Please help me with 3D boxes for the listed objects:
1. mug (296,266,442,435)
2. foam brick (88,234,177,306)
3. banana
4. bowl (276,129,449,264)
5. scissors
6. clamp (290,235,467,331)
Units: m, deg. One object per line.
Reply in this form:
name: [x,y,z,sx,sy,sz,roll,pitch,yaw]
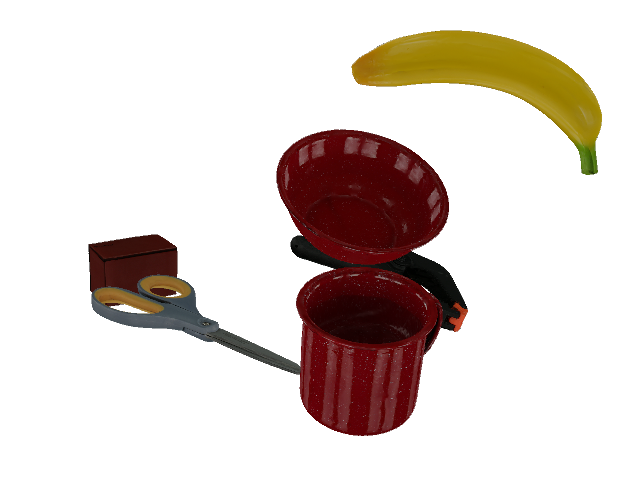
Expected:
mug: [0.037,0.073,0.727,0.117,0.081,0.093,-22,40,-36]
foam brick: [-0.190,0.029,1.079,0.078,0.051,0.053,-9,21,-27]
banana: [0.123,-0.111,0.756,0.197,0.069,0.037,21,-2,-8]
bowl: [0.034,-0.030,0.986,0.162,0.162,0.055,0,-44,-17]
scissors: [-0.092,0.064,0.882,0.202,0.016,0.096,13,23,17]
clamp: [0.077,0.035,1.230,0.164,0.036,0.210,-19,49,-37]
